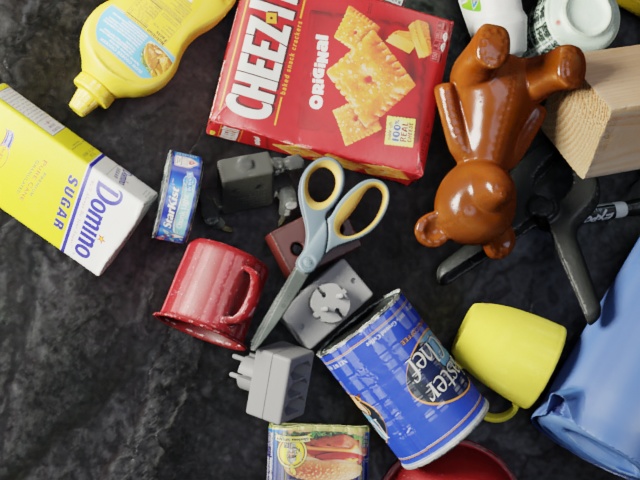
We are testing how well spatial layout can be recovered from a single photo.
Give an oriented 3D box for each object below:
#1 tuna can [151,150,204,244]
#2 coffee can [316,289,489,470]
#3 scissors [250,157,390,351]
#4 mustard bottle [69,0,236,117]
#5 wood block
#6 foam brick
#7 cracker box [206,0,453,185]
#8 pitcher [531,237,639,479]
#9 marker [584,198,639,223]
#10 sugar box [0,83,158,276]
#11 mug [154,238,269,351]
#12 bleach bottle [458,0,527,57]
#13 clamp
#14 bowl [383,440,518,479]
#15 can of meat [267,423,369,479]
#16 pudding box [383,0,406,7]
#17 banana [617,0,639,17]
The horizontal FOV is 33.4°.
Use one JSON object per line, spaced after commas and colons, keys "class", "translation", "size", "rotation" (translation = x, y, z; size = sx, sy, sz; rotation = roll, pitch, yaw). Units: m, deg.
{"class": "tuna can", "translation": [-0.134, -0.040, 1.008], "size": [0.033, 0.086, 0.086], "rotation": [12, 83, -11]}
{"class": "coffee can", "translation": [0.079, 0.133, 1.020], "size": [0.102, 0.103, 0.140], "rotation": [-38, 92, -11]}
{"class": "scissors", "translation": [-0.020, 0.002, 1.006], "size": [0.201, 0.016, 0.096], "rotation": [-42, 93, -11]}
{"class": "mustard bottle", "translation": [-0.173, -0.196, 1.029], "size": [0.096, 0.058, 0.191], "rotation": [40, 79, -10]}
{"class": "wood block", "translation": [0.337, -0.135, 1.060], "size": [0.205, 0.090, 0.091], "rotation": [-11, 48, -20]}
{"class": "foam brick", "translation": [-0.007, 0.001, 1.044], "size": [0.078, 0.051, 0.053], "rotation": [-28, 90, -11]}
{"class": "cracker box", "translation": [0.012, -0.160, 1.052], "size": [0.213, 0.072, 0.164], "rotation": [14, 82, -8]}
{"class": "pitcher", "translation": [0.327, 0.115, 1.062], "size": [0.145, 0.149, 0.242], "rotation": [29, 77, 12]}
{"class": "marker", "translation": [0.289, -0.028, 1.115], "size": [0.121, 0.020, 0.020], "rotation": [-8, 86, -11]}
{"class": "sugar box", "translation": [-0.249, -0.055, 0.992], "size": [0.176, 0.048, 0.093], "rotation": [36, 113, -2]}
{"class": "mug", "translation": [-0.092, 0.050, 0.995], "size": [0.093, 0.117, 0.081], "rotation": [28, 74, -30]}
{"class": "bleach bottle", "translation": [0.164, -0.281, 1.086], "size": [0.068, 0.102, 0.251], "rotation": [-13, 95, -8]}
{"class": "clamp", "translation": [0.232, -0.018, 1.069], "size": [0.165, 0.036, 0.210], "rotation": [22, 72, 24]}
{"class": "bowl", "translation": [0.134, 0.277, 1.041], "size": [0.162, 0.055, 0.162], "rotation": [1, 85, -10]}
{"class": "can of meat", "translation": [-0.002, 0.219, 1.023], "size": [0.102, 0.057, 0.084], "rotation": [3, 81, -10]}
{"class": "pudding box", "translation": [0.056, -0.295, 1.090], "size": [0.090, 0.039, 0.113], "rotation": [19, 83, -8]}
{"class": "banana", "translation": [0.321, -0.257, 1.122], "size": [0.198, 0.037, 0.069], "rotation": [26, 36, -3]}
